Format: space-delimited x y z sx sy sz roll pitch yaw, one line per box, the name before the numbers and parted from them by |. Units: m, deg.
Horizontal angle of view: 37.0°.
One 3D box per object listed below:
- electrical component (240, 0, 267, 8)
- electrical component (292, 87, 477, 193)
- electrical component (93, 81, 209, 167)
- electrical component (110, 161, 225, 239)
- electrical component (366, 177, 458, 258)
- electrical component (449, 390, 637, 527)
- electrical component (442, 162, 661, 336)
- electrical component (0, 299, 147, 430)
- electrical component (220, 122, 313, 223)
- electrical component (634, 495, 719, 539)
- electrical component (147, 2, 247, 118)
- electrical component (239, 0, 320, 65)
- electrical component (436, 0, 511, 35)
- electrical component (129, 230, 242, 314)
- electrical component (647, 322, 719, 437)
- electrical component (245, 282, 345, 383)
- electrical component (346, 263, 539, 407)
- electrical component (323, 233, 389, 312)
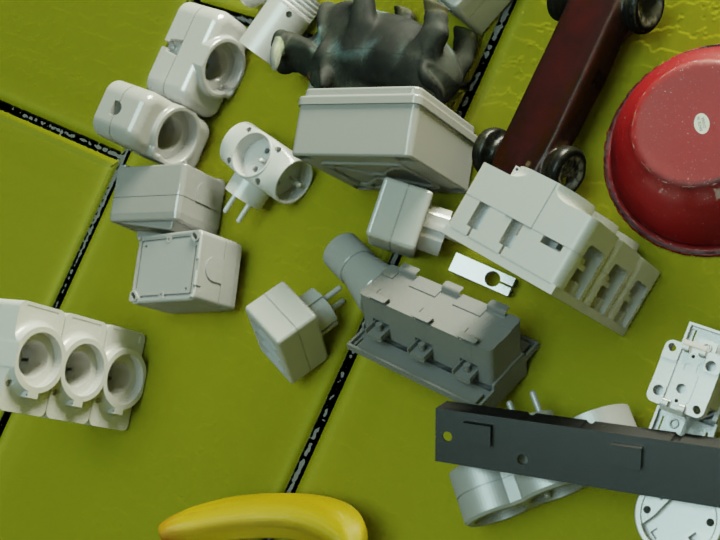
electrical component | -0.081 -0.270 0.993 0.078 0.040 0.040 -11 71 27
electrical component | 0.021 -0.100 0.845 0.109 0.109 0.056 4 81 31
electrical component | -0.186 -0.128 0.981 0.059 0.095 0.053 23 88 33
electrical component | -0.180 -0.058 0.978 0.096 0.062 0.061 0 76 30
electrical component | 0.049 -0.034 0.841 0.077 0.065 0.047 18 86 4
electrical component | 0.124 0.122 0.754 0.138 0.052 0.073 -27 64 21
electrical component | 0.136 -0.015 0.728 0.089 0.150 0.061 32 94 33
electrical component | -0.260 0.084 0.931 0.062 0.150 0.089 2 77 32
electrical component | -0.092 -0.079 0.943 0.077 0.044 0.079 36 95 32
electrical component | 0.211 0.160 0.696 0.055 0.047 0.055 -9 72 28
electrical component | -0.147 -0.194 1.002 0.059 0.054 0.095 23 88 33
electrical component | -0.069 -0.227 0.972 0.043 0.043 0.081 41 98 32
electrical component | 0.099 -0.253 0.871 0.096 0.061 0.061 -48 59 10
electrical component | -0.156 0.004 0.950 0.096 0.061 0.061 -4 74 38
electrical component | 0.220 0.075 0.706 0.042 0.064 0.081 19 86 32
electrical component | -0.044 0.040 0.873 0.077 0.065 0.047 -36 57 -16
electrical component | 0.060 0.047 0.800 0.121 0.063 0.079 23 49 33
electrical component | 0.000 0.000 0.869 0.044 0.044 0.065 -50 53 9
